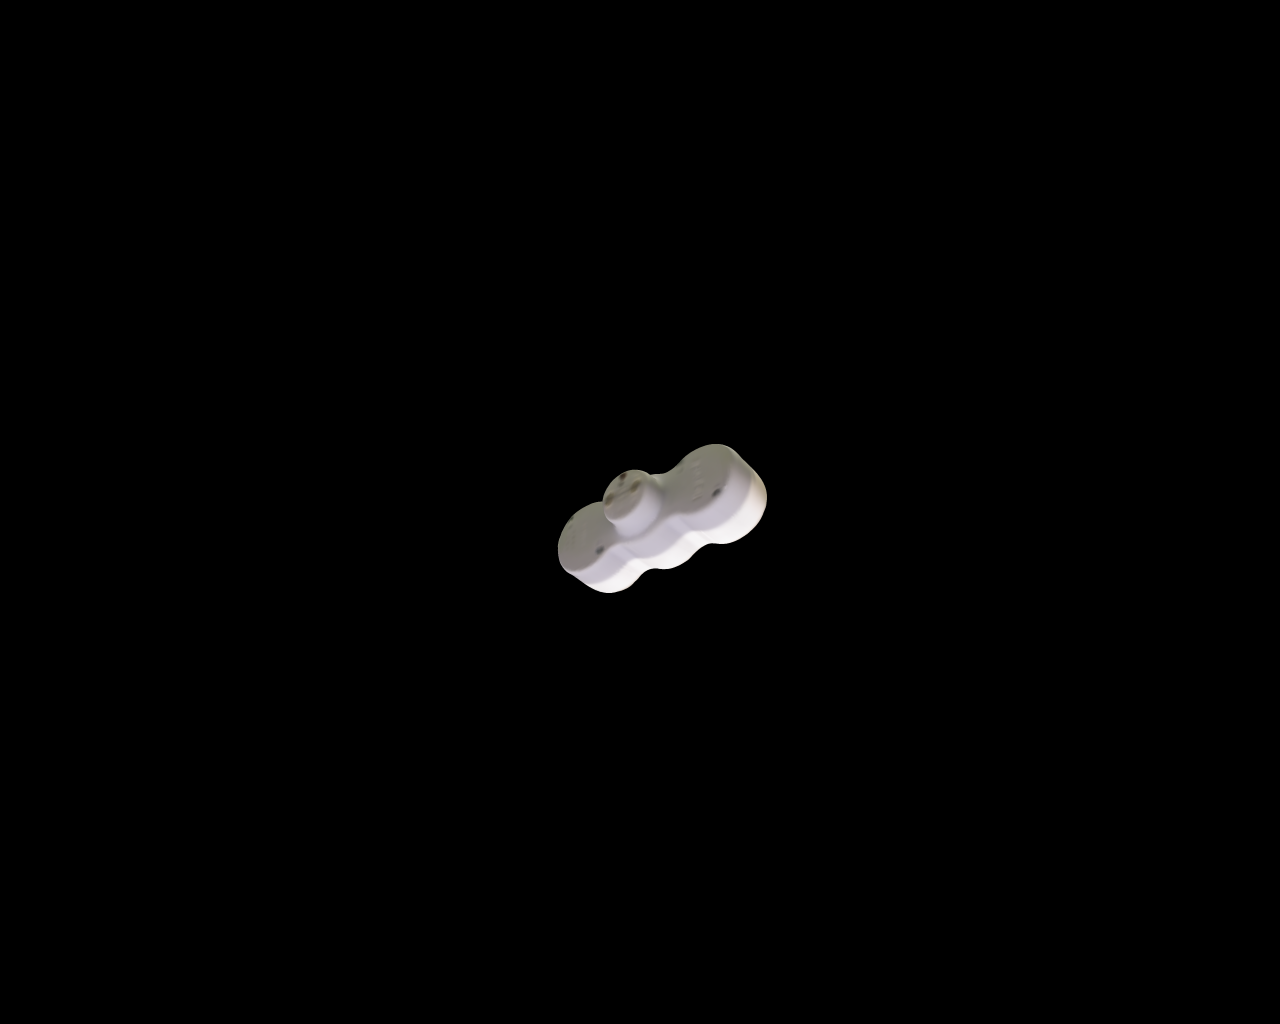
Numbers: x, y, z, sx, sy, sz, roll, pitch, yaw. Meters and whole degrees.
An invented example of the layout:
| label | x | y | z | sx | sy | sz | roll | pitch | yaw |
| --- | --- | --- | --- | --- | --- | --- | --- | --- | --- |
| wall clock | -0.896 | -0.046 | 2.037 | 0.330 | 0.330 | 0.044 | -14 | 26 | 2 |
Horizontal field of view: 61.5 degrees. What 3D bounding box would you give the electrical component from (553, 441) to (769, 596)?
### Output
| label | x | y | z | sx | sy | sz | roll | pitch | yaw |
| --- | --- | --- | --- | --- | --- | --- | --- | --- | --- |
| electrical component | 0.001 | -0.003 | 0.650 | 0.138 | 0.052 | 0.073 | -25 | -45 | 28 |
